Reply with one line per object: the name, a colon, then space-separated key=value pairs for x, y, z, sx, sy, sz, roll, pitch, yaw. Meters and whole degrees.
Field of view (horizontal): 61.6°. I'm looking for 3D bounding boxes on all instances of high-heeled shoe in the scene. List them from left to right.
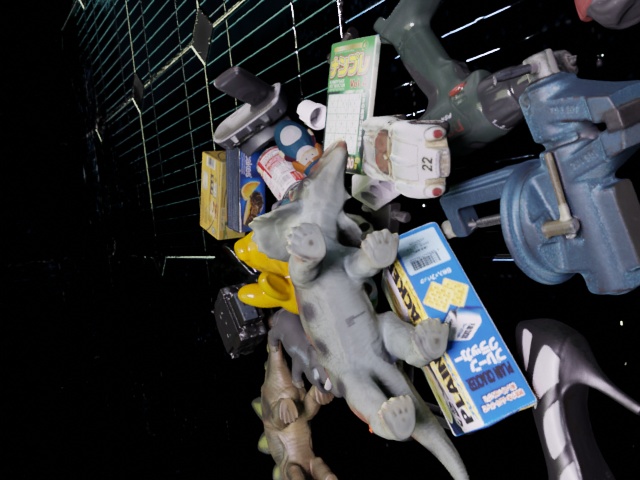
high-heeled shoe: x=0.238 y=0.210 z=0.562 sx=0.145 sy=0.086 sz=0.248 roll=35 pitch=121 yaw=51

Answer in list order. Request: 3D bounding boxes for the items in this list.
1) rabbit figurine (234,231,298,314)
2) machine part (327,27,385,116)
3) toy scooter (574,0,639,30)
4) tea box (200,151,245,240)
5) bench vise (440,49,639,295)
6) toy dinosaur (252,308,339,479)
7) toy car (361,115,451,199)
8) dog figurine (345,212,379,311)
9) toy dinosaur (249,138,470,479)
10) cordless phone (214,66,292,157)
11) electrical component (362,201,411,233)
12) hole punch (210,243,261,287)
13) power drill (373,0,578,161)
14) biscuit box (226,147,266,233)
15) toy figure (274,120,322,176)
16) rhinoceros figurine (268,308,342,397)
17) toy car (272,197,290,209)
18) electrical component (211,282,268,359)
rabbit figurine: x=-0.058 y=0.054 z=0.914 sx=0.122 sy=0.162 sz=0.173 roll=-36 pitch=85 yaw=39
machine part: x=0.050 y=-0.231 z=0.775 sx=0.084 sy=0.039 sz=0.139 roll=-34 pitch=68 yaw=47
toy scooter: x=0.264 y=-0.272 z=0.426 sx=0.184 sy=0.075 sz=0.135 roll=-48 pitch=58 yaw=44
tea box: x=-0.203 y=-0.096 z=1.139 sx=0.098 sy=0.068 sz=0.169 roll=34 pitch=125 yaw=47
bench vise: x=0.194 y=-0.050 z=0.510 sx=0.223 sy=0.129 sz=0.241 roll=58 pitch=151 yaw=-9
toy dinosaur: x=-0.062 y=0.318 z=0.995 sx=0.198 sy=0.105 sz=0.471 roll=-32 pitch=59 yaw=57
toy car: x=0.088 y=-0.094 z=0.581 sx=0.202 sy=0.056 sz=0.073 roll=-126 pitch=31 yaw=-71
dog figurine: x=0.033 y=0.089 z=0.781 sx=0.219 sy=0.109 sz=0.191 roll=83 pitch=-169 yaw=-52
toy dinosaur: x=0.035 y=0.090 z=0.587 sx=0.192 sy=0.131 sz=0.404 roll=145 pitch=106 yaw=-74
cordless phone: x=-0.138 y=-0.217 z=0.896 sx=0.147 sy=0.184 sz=0.089 roll=-30 pitch=77 yaw=18
electrical component: x=0.093 y=-0.025 z=0.768 sx=0.094 sy=0.021 sz=0.063 roll=22 pitch=115 yaw=51
hole punch: x=-0.145 y=0.056 z=1.086 sx=0.116 sy=0.092 sz=0.142 roll=52 pitch=136 yaw=7
power drill: x=0.154 y=-0.199 z=0.605 sx=0.232 sy=0.086 sz=0.207 roll=-41 pitch=71 yaw=54
biscuit box: x=-0.146 y=-0.119 z=1.059 sx=0.063 sy=0.059 sz=0.202 roll=21 pitch=114 yaw=53
toy figure: x=-0.026 y=-0.140 z=0.880 sx=0.064 sy=0.057 sz=0.155 roll=-57 pitch=48 yaw=23
rhinoceros figurine: x=-0.011 y=0.192 z=0.917 sx=0.190 sy=0.073 sz=0.112 roll=44 pitch=131 yaw=33
toy car: x=-0.002 y=-0.003 z=0.844 sx=0.103 sy=0.109 sz=0.161 roll=-21 pitch=89 yaw=36
electrical component: x=-0.155 y=0.150 z=1.029 sx=0.115 sy=0.058 sz=0.134 roll=61 pitch=146 yaw=22
